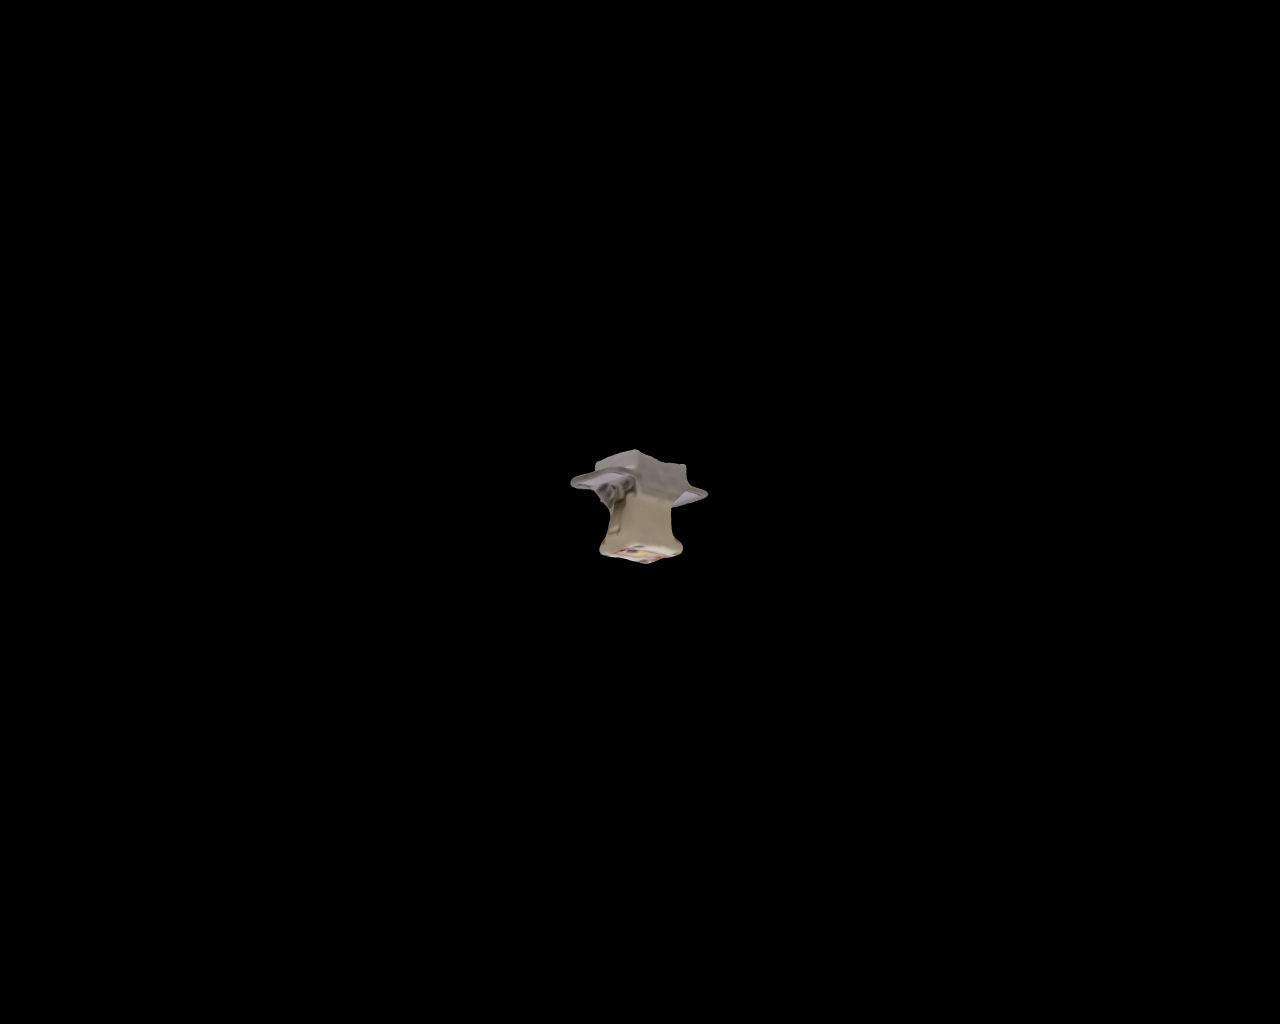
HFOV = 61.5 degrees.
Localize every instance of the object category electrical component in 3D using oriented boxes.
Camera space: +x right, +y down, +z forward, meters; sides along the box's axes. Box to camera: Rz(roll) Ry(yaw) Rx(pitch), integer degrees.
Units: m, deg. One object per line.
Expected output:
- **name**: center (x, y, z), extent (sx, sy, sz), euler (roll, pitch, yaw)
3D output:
- **electrical component**: center (0.001, -0.003, 0.650), extent (0.081, 0.064, 0.042), euler (14, -22, -40)
